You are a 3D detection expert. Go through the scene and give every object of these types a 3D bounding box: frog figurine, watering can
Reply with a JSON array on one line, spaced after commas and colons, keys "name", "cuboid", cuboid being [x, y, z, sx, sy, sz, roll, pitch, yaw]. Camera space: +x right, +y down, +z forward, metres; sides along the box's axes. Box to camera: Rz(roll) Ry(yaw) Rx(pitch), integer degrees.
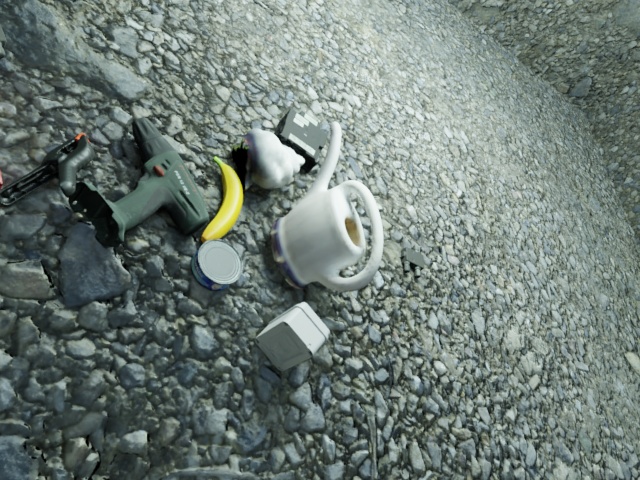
[{"name": "frog figurine", "cuboid": [-0.092, -0.167, 1.067, 0.160, 0.120, 0.140, -7, 47, -31]}, {"name": "watering can", "cuboid": [0.003, -0.050, 0.996, 0.103, 0.222, 0.355, 30, 38, -52]}]
